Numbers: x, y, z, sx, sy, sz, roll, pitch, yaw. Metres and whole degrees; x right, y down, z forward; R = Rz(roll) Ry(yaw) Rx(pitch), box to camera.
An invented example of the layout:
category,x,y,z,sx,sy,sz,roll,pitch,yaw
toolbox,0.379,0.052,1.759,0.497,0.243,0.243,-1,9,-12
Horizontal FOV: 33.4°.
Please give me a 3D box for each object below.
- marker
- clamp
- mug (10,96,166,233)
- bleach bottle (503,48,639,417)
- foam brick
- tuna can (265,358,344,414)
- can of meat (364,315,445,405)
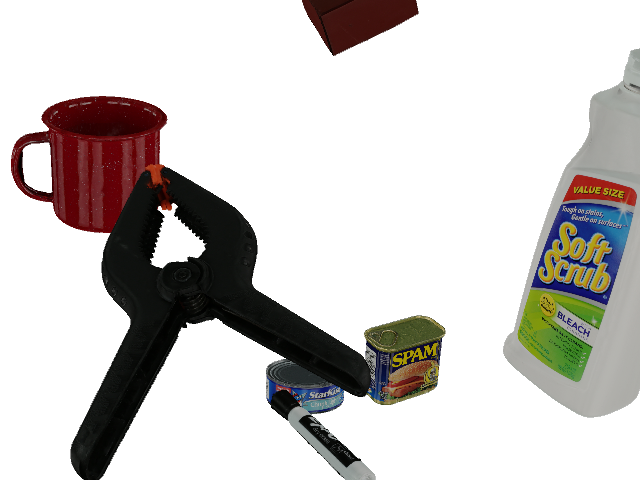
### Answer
category,x,y,z,sx,sy,sz,roll,pitch,yaw
marker,-0.001,0.152,0.822,0.020,0.020,0.121,0,26,-39
clamp,-0.066,0.032,0.624,0.164,0.210,0.036,-11,-41,-2
mug,-0.177,-0.057,0.818,0.117,0.081,0.093,-5,28,-19
bleach bottle,0.189,-0.008,0.713,0.068,0.251,0.103,-16,36,-29
foam brick,0.028,-0.189,0.816,0.078,0.053,0.051,-27,-31,-2
tuna can,-0.016,0.156,1.147,0.086,0.034,0.086,2,14,-1
can of meat,0.103,0.151,1.341,0.101,0.084,0.058,-12,29,-29
